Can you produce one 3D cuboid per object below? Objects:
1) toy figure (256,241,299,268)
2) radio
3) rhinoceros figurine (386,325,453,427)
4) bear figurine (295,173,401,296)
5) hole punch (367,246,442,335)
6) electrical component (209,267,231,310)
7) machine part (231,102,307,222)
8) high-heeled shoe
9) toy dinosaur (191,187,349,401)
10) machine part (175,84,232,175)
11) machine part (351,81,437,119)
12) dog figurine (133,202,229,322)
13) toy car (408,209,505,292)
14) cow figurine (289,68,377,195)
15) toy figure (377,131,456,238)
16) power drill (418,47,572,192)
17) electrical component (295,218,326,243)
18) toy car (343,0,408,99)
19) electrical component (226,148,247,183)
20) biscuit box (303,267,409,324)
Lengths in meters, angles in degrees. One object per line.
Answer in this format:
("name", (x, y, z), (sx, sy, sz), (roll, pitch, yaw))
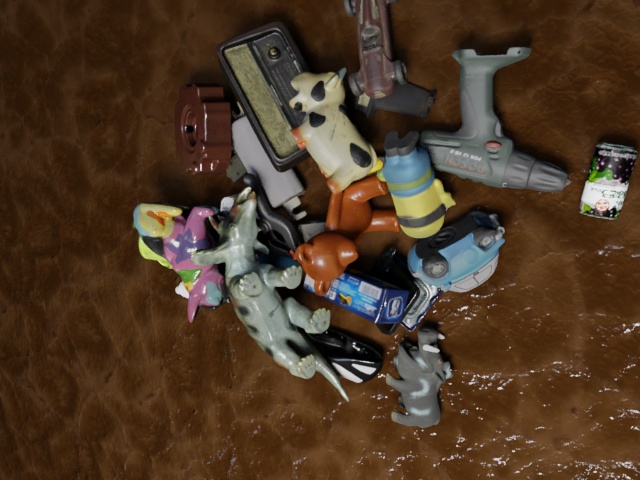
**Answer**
("toy figure", (-0.105, 0.040, 1.040), (0.155, 0.058, 0.064), (-13, 91, 31))
("radio", (-0.069, -0.244, 0.919), (0.131, 0.073, 0.229), (-28, 90, -7))
("rhinoceros figurine", (0.178, 0.244, 0.954), (0.112, 0.073, 0.190), (4, 104, 24))
("bear figurine", (0.047, -0.010, 0.876), (0.132, 0.196, 0.120), (-8, 125, 28))
("hole punch", (0.138, 0.093, 0.940), (0.116, 0.092, 0.142), (51, 123, 38))
("electrical component", (-0.211, 0.079, 1.099), (0.075, 0.048, 0.119), (-22, 92, 26))
("machine part", (-0.099, -0.142, 0.983), (0.079, 0.079, 0.243), (-29, 90, 26))
("high-heeled shoe", (-0.001, 0.179, 0.999), (0.248, 0.086, 0.145), (43, 137, -10))
("toy dinosaur", (-0.091, 0.117, 0.934), (0.192, 0.131, 0.404), (12, 130, 55))
("machine part", (-0.219, -0.204, 0.990), (0.180, 0.056, 0.179), (15, 108, 56))
("machine part", (0.121, -0.236, 0.888), (0.139, 0.039, 0.084), (17, 100, 21))
("dog figurine", (-0.257, 0.040, 1.012), (0.192, 0.108, 0.219), (2, 92, -10))
("toy car", (0.230, 0.028, 0.874), (0.162, 0.109, 0.102), (-29, 113, 15))
("cow figurine", (0.018, -0.181, 0.846), (0.127, 0.085, 0.195), (-34, 87, -1))
("toy figure", (0.144, -0.083, 0.848), (0.082, 0.089, 0.180), (32, 159, 48))
("power drill", (0.270, -0.184, 0.817), (0.232, 0.086, 0.207), (9, 113, 24))
("electrical component", (-0.001, -0.004, 0.986), (0.102, 0.045, 0.078), (-12, 107, 24))
("toy car", (0.085, -0.325, 0.856), (0.089, 0.053, 0.202), (-7, 85, 28))
("electrical component", (-0.156, -0.142, 1.038), (0.063, 0.021, 0.094), (-37, 87, 26))
("biscuit box", (0.057, 0.085, 0.922), (0.203, 0.063, 0.059), (20, 98, 50))
